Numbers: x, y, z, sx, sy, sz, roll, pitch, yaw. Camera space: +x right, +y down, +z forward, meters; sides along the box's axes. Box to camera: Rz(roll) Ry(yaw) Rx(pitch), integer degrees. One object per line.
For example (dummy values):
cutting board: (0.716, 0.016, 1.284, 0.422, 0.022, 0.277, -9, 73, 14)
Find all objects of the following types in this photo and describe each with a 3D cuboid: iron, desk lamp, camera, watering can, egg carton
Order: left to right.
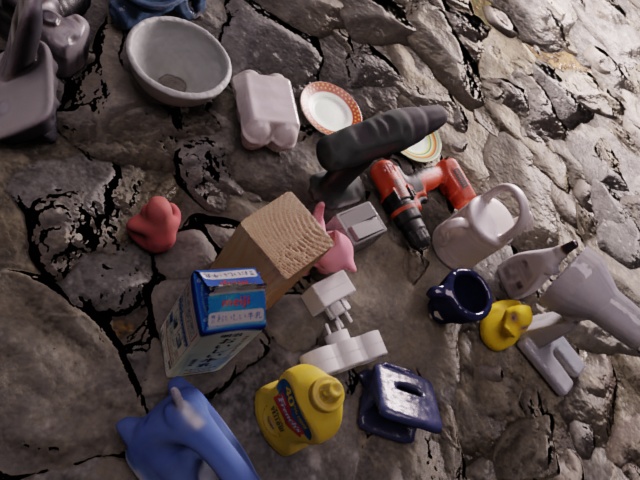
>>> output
camera: (-0.400, -0.347, 0.868, 0.143, 0.100, 0.137, 37, 53, -6)
iron: (-0.111, 0.274, 0.658, 0.258, 0.141, 0.119, 49, 53, 3)
egg carton: (-0.093, -0.221, 0.982, 0.107, 0.069, 0.150, -1, 65, -28)
watering can: (0.297, -0.030, 1.008, 0.173, 0.193, 0.101, -26, 78, -35)
desk lamp: (0.443, 0.137, 0.983, 0.118, 0.213, 0.203, -34, 83, -37)

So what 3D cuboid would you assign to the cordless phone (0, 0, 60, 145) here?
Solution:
cordless phone: (-0.391, -0.225, 0.753, 0.094, 0.184, 0.147, -5, 66, -30)

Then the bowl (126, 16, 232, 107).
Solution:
bowl: (-0.234, -0.277, 0.933, 0.168, 0.074, 0.167, 13, 59, -22)

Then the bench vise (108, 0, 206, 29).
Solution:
bench vise: (-0.245, -0.459, 0.936, 0.121, 0.219, 0.208, 37, 53, -5)

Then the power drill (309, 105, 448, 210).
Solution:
power drill: (0.077, -0.138, 0.940, 0.230, 0.208, 0.075, -20, 75, -34)

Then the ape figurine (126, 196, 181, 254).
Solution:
ape figurine: (-0.226, -0.028, 0.793, 0.078, 0.092, 0.076, -5, 66, -30)

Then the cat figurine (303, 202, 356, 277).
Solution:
cat figurine: (0.008, 0.003, 0.884, 0.067, 0.117, 0.127, -2, 65, -29)

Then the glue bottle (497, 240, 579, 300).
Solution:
glue bottle: (0.397, 0.044, 1.034, 0.037, 0.173, 0.078, -5, 67, -30)

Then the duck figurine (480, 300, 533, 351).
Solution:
duck figurine: (0.337, 0.140, 1.004, 0.077, 0.086, 0.105, 43, 53, -1)

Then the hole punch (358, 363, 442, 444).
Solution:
hole punch: (0.117, 0.232, 0.834, 0.109, 0.091, 0.101, 22, 56, -16)

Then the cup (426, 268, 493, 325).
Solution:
cup: (0.212, 0.103, 0.952, 0.118, 0.094, 0.091, 6, 61, -25)
